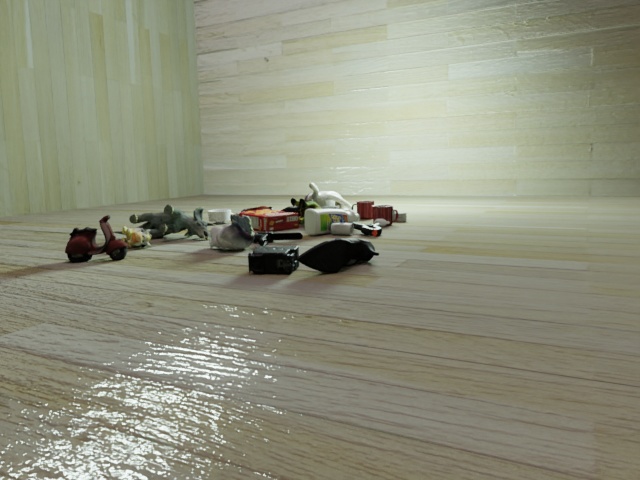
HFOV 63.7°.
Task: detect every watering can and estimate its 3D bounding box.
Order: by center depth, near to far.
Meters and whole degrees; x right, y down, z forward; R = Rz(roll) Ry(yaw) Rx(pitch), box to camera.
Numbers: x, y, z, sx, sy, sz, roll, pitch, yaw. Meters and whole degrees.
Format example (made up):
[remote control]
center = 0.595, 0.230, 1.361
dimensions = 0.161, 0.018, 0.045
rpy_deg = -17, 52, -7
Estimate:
[watering can]
center = 0.010, -0.202, 2.543
dimensions = 0.224, 0.105, 0.344
rpy_deg = -1, -21, 45

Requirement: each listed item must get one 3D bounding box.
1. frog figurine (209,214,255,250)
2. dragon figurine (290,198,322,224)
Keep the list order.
[frog figurine]
center = -0.296, -0.005, 1.674
dimensions = 0.158, 0.122, 0.139
rpy_deg = -37, 4, 20
[dragon figurine]
center = 0.007, -0.112, 2.234
dimensions = 0.243, 0.122, 0.411
rpy_deg = 3, 5, -31
